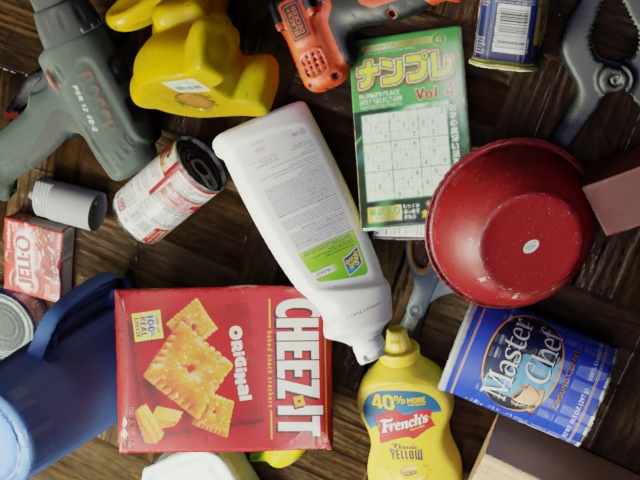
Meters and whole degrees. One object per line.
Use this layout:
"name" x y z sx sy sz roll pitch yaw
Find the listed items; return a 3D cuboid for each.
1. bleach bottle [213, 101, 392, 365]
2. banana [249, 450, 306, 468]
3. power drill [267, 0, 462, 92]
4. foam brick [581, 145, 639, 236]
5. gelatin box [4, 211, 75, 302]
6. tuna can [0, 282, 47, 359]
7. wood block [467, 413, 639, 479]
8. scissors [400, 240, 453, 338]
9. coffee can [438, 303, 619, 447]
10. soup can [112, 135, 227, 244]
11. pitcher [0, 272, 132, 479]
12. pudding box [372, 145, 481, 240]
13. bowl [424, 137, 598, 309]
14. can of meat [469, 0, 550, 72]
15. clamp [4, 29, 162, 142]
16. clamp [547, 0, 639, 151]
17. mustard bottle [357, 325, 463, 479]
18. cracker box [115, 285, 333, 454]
"bleach bottle" -0.007 0.001 1.011 0.102 0.068 0.251 -24 87 -4
"banana" -0.031 0.172 1.138 0.070 0.037 0.198 18 114 12
"power drill" 0.034 -0.247 0.949 0.188 0.057 0.184 -21 94 25
"foam brick" 0.273 -0.047 0.915 0.078 0.051 0.053 -21 107 27
"gelatin box" -0.312 0.020 1.184 0.073 0.030 0.089 14 113 14
"tuna can" -0.356 0.093 1.224 0.086 0.033 0.086 6 111 17
"wood block" 0.247 0.265 1.044 0.206 0.090 0.090 24 115 9
"scissors" 0.116 0.065 1.059 0.096 0.016 0.202 12 113 15
"coffee can" 0.194 0.119 1.003 0.140 0.102 0.103 22 115 10
"soup can" -0.153 -0.050 1.082 0.102 0.068 0.068 -37 94 27
"pitcher" -0.265 0.144 1.094 0.145 0.242 0.149 -32 91 29
"pudding box" 0.105 -0.044 0.999 0.114 0.039 0.090 2 94 21
"bowl" 0.175 -0.005 0.929 0.162 0.055 0.162 -2 109 -7
"can of meat" 0.164 -0.192 0.901 0.057 0.102 0.084 10 110 14
"clamp" -0.244 -0.137 1.099 0.172 0.039 0.120 -17 98 26
"clamp" 0.249 -0.136 0.927 0.165 0.036 0.210 -9 109 22
"mustard bottle" 0.088 0.173 1.075 0.096 0.058 0.191 -1 114 18
"cracker box" -0.094 0.127 1.063 0.213 0.072 0.164 -1 89 0
